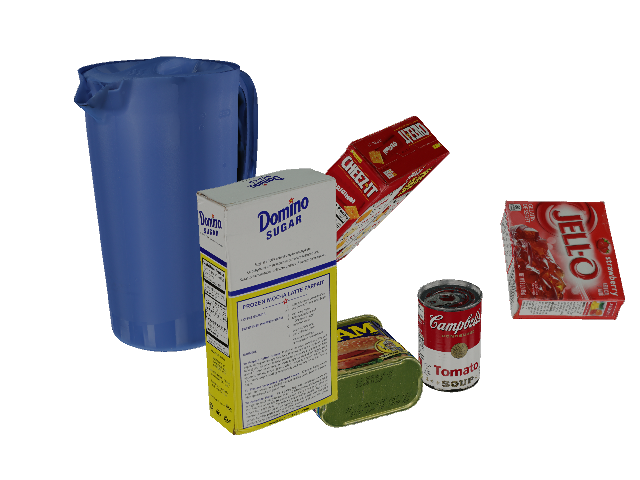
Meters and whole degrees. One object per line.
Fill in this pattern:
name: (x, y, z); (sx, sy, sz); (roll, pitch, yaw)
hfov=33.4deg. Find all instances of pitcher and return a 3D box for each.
pitcher: (-0.124, -0.036, 0.922); (0.149, 0.243, 0.145); (-2, 17, -5)

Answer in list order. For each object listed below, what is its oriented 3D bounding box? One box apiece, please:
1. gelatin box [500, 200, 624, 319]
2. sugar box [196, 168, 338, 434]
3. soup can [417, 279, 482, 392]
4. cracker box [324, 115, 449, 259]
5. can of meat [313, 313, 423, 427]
gelatin box: (0.169, 0.012, 0.752); (0.073, 0.089, 0.030); (1, -38, 0)
sugar box: (-0.035, 0.042, 0.754); (0.093, 0.176, 0.048); (-15, 24, -33)
soup can: (0.138, 0.102, 1.140); (0.068, 0.102, 0.068); (-2, 24, 1)
cracker box: (0.032, -0.042, 1.260); (0.214, 0.072, 0.163); (-47, -9, 34)
can of meat: (0.027, 0.113, 0.927); (0.102, 0.057, 0.084); (-12, 26, -22)
